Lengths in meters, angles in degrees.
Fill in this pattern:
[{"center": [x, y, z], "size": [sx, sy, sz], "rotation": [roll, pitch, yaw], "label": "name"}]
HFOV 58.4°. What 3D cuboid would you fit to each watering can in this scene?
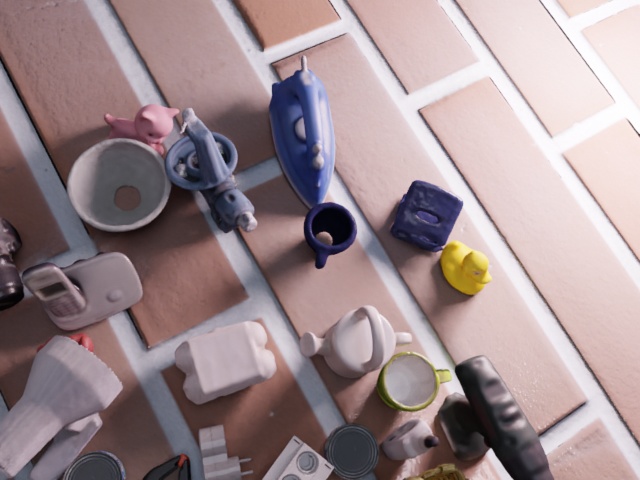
[{"center": [0.059, 0.162, 0.899], "size": [0.173, 0.194, 0.101], "rotation": [-24, 78, -15], "label": "watering can"}]

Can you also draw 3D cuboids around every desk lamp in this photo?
[{"center": [-0.370, 0.246, 0.795], "size": [0.118, 0.213, 0.203], "rotation": [34, 71, 3], "label": "desk lamp"}]

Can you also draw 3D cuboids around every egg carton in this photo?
[{"center": [-0.152, 0.194, 0.922], "size": [0.150, 0.069, 0.107], "rotation": [-18, 76, -14], "label": "egg carton"}]

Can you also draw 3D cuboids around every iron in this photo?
[{"center": [-0.019, -0.191, 1.025], "size": [0.119, 0.141, 0.258], "rotation": [-8, 74, -11], "label": "iron"}]

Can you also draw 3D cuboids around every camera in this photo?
[{"center": [-0.536, 0.046, 0.891], "size": [0.143, 0.100, 0.137], "rotation": [-27, 79, -16], "label": "camera"}]

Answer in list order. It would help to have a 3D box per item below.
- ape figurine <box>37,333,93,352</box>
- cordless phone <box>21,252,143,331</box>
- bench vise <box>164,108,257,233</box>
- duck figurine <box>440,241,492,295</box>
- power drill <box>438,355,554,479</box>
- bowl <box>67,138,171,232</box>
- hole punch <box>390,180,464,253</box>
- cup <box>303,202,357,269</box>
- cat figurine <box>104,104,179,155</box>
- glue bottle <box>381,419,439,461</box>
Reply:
[{"center": [-0.395, 0.172, 0.878], "size": [0.078, 0.092, 0.076], "rotation": [10, 71, -5], "label": "ape figurine"}, {"center": [-0.358, 0.064, 0.869], "size": [0.148, 0.185, 0.094], "rotation": [-26, 78, -15], "label": "cordless phone"}, {"center": [-0.166, -0.117, 0.937], "size": [0.207, 0.219, 0.122], "rotation": [35, 71, 3], "label": "bench vise"}, {"center": [0.268, 0.043, 1.026], "size": [0.078, 0.086, 0.104], "rotation": [-30, 79, -16], "label": "duck figurine"}, {"center": [0.263, 0.295, 0.882], "size": [0.076, 0.208, 0.229], "rotation": [-21, 77, -14], "label": "power drill"}, {"center": [-0.335, -0.083, 0.977], "size": [0.167, 0.074, 0.167], "rotation": [3, 72, -8], "label": "bowl"}, {"center": [0.194, -0.042, 1.039], "size": [0.108, 0.091, 0.101], "rotation": [22, 71, -1], "label": "hole punch"}, {"center": [0.009, 0.004, 0.993], "size": [0.091, 0.095, 0.118], "rotation": [16, 71, -3], "label": "cup"}, {"center": [-0.309, -0.200, 0.994], "size": [0.128, 0.117, 0.067], "rotation": [5, 72, -7], "label": "cat figurine"}, {"center": [0.148, 0.308, 0.878], "size": [0.078, 0.173, 0.037], "rotation": [-33, 80, -17], "label": "glue bottle"}]
